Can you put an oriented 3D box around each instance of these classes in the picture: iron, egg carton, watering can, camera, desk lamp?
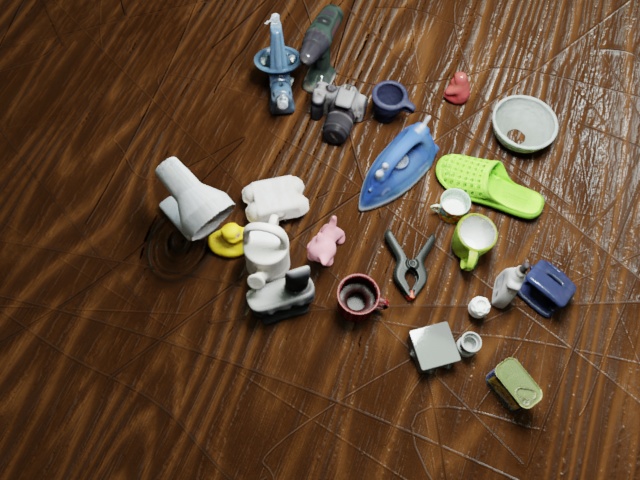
[{"bbox_3d":[0.182,-0.185,1.364,0.118,0.141,0.259,37,69,14],"label":"iron"},{"bbox_3d":[-0.105,-0.092,1.350,0.150,0.069,0.107,-13,67,-8],"label":"egg carton"},{"bbox_3d":[-0.115,0.022,1.229,0.101,0.194,0.173,-9,66,-6],"label":"watering can"},{"bbox_3d":[0.039,-0.322,1.443,0.143,0.101,0.137,16,66,5],"label":"camera"},{"bbox_3d":[-0.281,-0.078,1.257,0.118,0.213,0.203,-41,73,-18],"label":"desk lamp"}]

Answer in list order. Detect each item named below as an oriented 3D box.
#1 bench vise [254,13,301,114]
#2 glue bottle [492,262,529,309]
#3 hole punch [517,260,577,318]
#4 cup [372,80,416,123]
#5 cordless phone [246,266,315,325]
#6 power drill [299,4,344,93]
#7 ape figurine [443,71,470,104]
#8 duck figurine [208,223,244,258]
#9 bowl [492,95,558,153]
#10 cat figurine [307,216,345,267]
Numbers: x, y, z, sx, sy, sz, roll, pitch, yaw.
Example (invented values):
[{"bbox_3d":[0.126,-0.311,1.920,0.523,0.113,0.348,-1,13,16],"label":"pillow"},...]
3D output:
[{"bbox_3d":[-0.091,-0.435,1.423,0.121,0.220,0.207,-22,68,-12],"label":"bench vise"},{"bbox_3d":[0.415,0.087,1.234,0.037,0.173,0.078,17,66,6],"label":"glue bottle"},{"bbox_3d":[0.509,0.099,1.278,0.108,0.091,0.101,42,71,15],"label":"hole punch"},{"bbox_3d":[0.185,-0.339,1.460,0.117,0.095,0.092,27,67,10],"label":"cup"},{"bbox_3d":[-0.083,0.100,1.200,0.148,0.185,0.094,-20,68,-11],"label":"cordless phone"},{"bbox_3d":[0.000,-0.470,1.449,0.075,0.208,0.230,17,66,6],"label":"power drill"},{"bbox_3d":[0.363,-0.405,1.499,0.078,0.092,0.076,-24,69,-13],"label":"ape figurine"},{"bbox_3d":[-0.204,-0.008,1.298,0.104,0.086,0.077,-5,66,-4],"label":"duck figurine"},{"bbox_3d":[0.512,-0.283,1.460,0.167,0.075,0.167,1,66,-2],"label":"bowl"},{"bbox_3d":[0.012,0.005,1.284,0.067,0.118,0.128,21,67,7],"label":"cat figurine"}]
